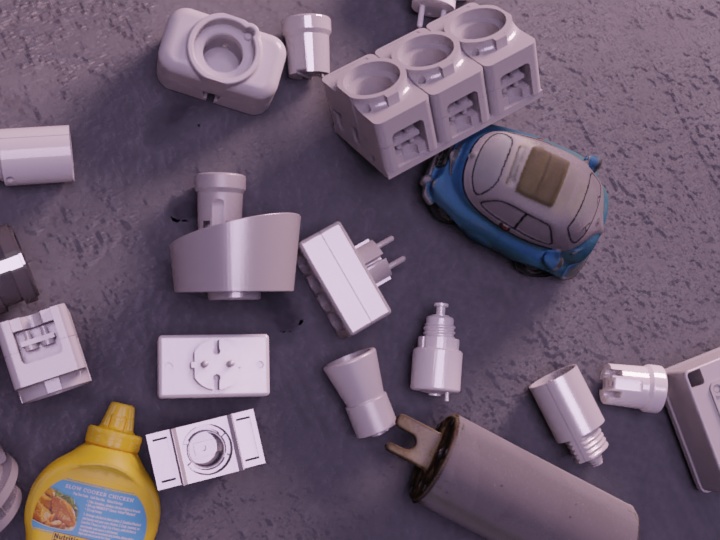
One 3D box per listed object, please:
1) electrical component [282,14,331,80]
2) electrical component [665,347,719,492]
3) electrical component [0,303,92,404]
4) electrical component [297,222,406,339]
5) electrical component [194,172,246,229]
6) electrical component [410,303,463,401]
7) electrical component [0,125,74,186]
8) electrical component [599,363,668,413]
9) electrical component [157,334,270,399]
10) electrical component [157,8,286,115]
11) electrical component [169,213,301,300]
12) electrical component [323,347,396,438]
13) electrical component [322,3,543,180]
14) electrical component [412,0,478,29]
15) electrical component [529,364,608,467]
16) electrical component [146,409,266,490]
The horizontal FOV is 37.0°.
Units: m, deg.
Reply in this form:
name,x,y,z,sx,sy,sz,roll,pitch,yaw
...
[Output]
name,x,y,z,sx,sy,sz,roll,pitch,yaw
electrical component,-0.043,-0.181,0.877,0.040,0.040,0.046,-3,89,-13
electrical component,0.322,0.119,0.905,0.109,0.056,0.108,-19,87,-14
electrical component,-0.227,0.062,0.777,0.050,0.089,0.055,-18,87,-14
electrical component,0.000,0.000,0.856,0.076,0.047,0.083,-30,89,-14
electrical component,-0.110,-0.051,0.844,0.040,0.040,0.046,1,88,-12
electrical component,0.063,0.066,0.864,0.040,0.040,0.078,7,81,-11
electrical component,-0.260,-0.086,0.814,0.081,0.043,0.043,-5,84,-13
electrical component,0.227,0.097,0.897,0.046,0.040,0.040,7,81,-5
electrical component,-0.109,0.072,0.808,0.083,0.076,0.047,0,82,-12
electrical component,-0.110,-0.165,0.849,0.095,0.059,0.053,16,79,-10
electrical component,-0.094,-0.009,0.812,0.099,0.099,0.064,0,88,-12
electrical component,0.003,0.099,0.848,0.044,0.044,0.065,-22,92,-14
electrical component,0.057,-0.149,0.859,0.150,0.089,0.061,-29,134,-14
electrical component,0.064,-0.239,0.904,0.077,0.044,0.079,10,81,-11
electrical component,0.176,0.123,0.879,0.043,0.043,0.081,-27,89,-14
electrical component,-0.116,0.134,0.805,0.081,0.064,0.042,-12,84,-14
